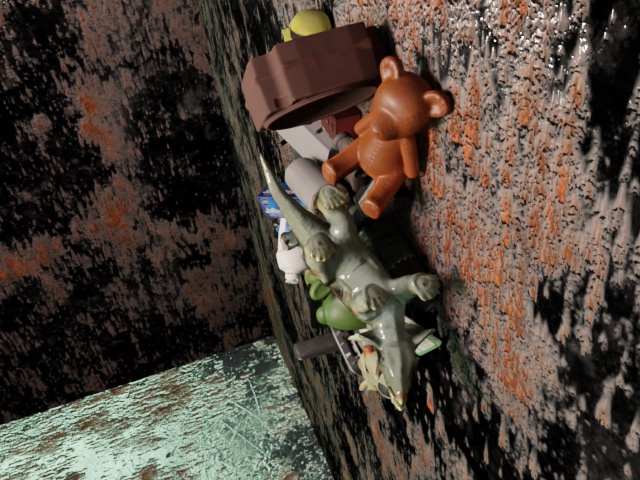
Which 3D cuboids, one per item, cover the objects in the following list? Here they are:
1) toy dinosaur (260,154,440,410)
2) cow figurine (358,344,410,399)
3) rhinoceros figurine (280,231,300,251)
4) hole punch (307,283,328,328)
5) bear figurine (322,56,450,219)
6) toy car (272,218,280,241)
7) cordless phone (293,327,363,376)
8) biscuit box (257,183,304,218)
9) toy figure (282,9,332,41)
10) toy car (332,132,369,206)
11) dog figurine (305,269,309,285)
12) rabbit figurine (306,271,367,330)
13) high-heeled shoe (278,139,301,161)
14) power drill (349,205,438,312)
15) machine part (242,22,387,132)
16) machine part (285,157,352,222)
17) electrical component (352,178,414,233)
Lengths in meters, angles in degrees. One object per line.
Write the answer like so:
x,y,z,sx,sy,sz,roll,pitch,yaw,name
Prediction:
0.044,0.049,0.817,0.405,0.131,0.192,52,158,16,toy dinosaur
0.134,0.281,1.136,0.195,0.085,0.127,-169,70,-75,cow figurine
-0.002,-0.003,1.097,0.190,0.073,0.112,-11,134,43,rhinoceros figurine
0.027,0.148,1.277,0.142,0.092,0.115,151,113,-73,hole punch
0.087,-0.134,0.720,0.120,0.132,0.195,42,164,10,bear figurine
-0.068,-0.012,1.569,0.162,0.103,0.109,55,163,27,toy car
0.039,0.273,1.293,0.088,0.184,0.147,93,158,-45,cordless phone
-0.032,-0.083,1.141,0.203,0.063,0.059,3,130,30,biscuit box
-0.010,-0.326,0.986,0.089,0.082,0.180,26,127,48,toy figure
0.066,-0.110,0.980,0.089,0.053,0.202,56,168,32,toy car
0.005,0.055,1.353,0.219,0.108,0.192,81,163,-49,dog figurine
0.051,0.094,1.149,0.121,0.159,0.170,-111,25,-66,rabbit figurine
0.002,-0.166,1.214,0.086,0.145,0.248,-35,96,40,high-heeled shoe
0.112,0.060,0.946,0.232,0.086,0.207,59,167,23,power drill
-0.008,-0.235,0.807,0.201,0.201,0.087,176,75,-77,machine part
-0.007,-0.099,1.021,0.243,0.079,0.079,-130,26,-59,machine part
0.090,-0.051,0.863,0.119,0.048,0.075,-61,40,34,electrical component
